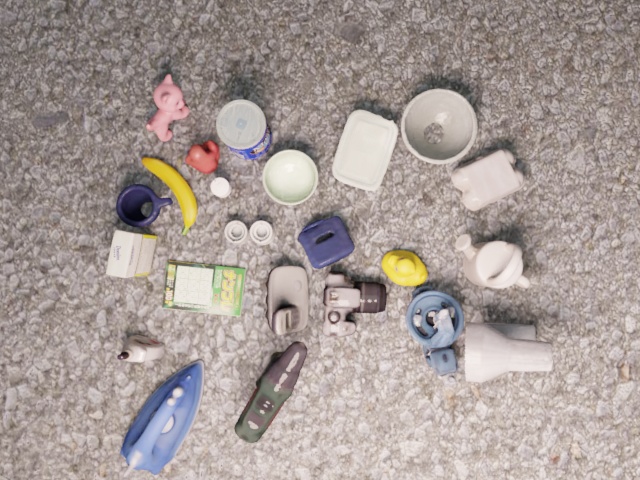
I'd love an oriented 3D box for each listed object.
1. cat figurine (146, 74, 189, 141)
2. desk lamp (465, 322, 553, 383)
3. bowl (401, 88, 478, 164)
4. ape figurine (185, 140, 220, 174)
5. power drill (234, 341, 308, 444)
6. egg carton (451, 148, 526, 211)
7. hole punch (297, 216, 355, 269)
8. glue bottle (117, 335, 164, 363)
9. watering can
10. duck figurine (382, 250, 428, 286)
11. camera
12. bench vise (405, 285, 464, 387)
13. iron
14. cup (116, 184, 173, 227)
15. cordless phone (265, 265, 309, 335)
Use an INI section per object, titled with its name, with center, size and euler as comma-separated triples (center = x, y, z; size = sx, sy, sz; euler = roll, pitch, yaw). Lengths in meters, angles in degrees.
[cat figurine]
center = -0.339, -0.290, 1.249
size = 0.067, 0.117, 0.128
euler = 33, 88, 2
[desk lamp]
center = 0.377, 0.226, 1.181
size = 0.203, 0.213, 0.118
euler = 1, 88, 0
[bowl]
center = 0.258, -0.245, 1.268
size = 0.167, 0.074, 0.167
euler = 0, 88, 0
[ape figurine]
center = -0.261, -0.186, 1.257
size = 0.078, 0.092, 0.076
euler = -15, 88, 0
[power drill]
center = -0.092, 0.297, 1.181
size = 0.075, 0.208, 0.230
euler = 30, 88, 2
[egg carton]
center = 0.371, -0.136, 1.267
size = 0.150, 0.069, 0.107
euler = -27, 88, -1
[hole punch]
center = 0.011, 0.004, 1.251
size = 0.108, 0.091, 0.101
euler = -27, 88, -1
[glue bottle]
center = -0.387, 0.234, 1.201
size = 0.078, 0.173, 0.037
euler = 15, 88, 1
[watering can]
center = 0.363, 0.049, 1.197
size = 0.173, 0.194, 0.101
euler = 10, 88, 1
[duck figurine]
center = 0.188, 0.062, 1.251
size = 0.104, 0.086, 0.077
euler = 27, 88, 1
[camera]
center = 0.074, 0.141, 1.240
size = 0.137, 0.101, 0.143
euler = 2, 88, 0
[bench vise]
center = 0.259, 0.195, 1.179
size = 0.121, 0.219, 0.207
euler = -32, 88, -1
[iron]
center = -0.330, 0.376, 1.211
size = 0.118, 0.141, 0.258
euler = 30, 88, 1
[cup]
center = -0.372, -0.074, 1.252
size = 0.117, 0.095, 0.092
euler = -10, 88, 0
[cordless phone]
center = -0.073, 0.127, 1.199
size = 0.094, 0.185, 0.148
euler = -4, 88, 0
